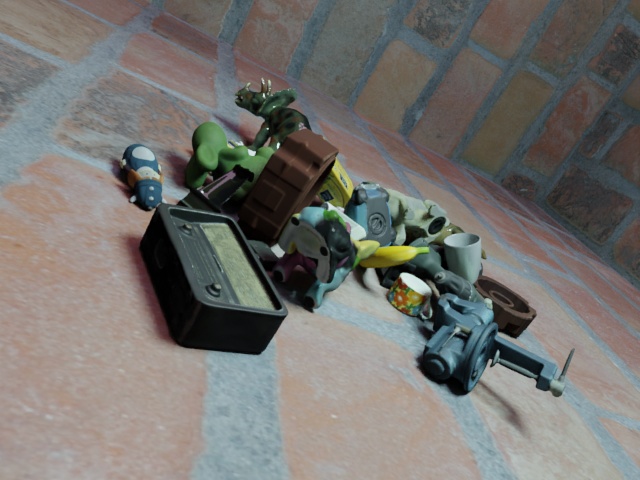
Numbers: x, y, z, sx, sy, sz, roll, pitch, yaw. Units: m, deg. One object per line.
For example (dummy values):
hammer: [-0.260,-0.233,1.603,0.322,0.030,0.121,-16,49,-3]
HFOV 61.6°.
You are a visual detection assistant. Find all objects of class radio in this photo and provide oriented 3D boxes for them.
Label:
radio: [-0.149,0.044,0.719,0.131,0.073,0.230,13,26,-39]

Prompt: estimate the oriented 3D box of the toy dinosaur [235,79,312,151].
toy dinosaur: [-0.082,-0.262,1.335,0.131,0.192,0.405,9,28,-40]

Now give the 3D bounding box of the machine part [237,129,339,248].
machine part: [-0.055,-0.095,0.982,0.087,0.201,0.201,33,21,1]

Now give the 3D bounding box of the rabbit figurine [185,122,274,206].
rabbit figurine: [-0.192,-0.148,1.044,0.170,0.121,0.159,46,44,1]

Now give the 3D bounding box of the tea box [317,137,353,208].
tea box: [0.021,-0.140,1.237,0.169,0.068,0.098,52,20,-47]

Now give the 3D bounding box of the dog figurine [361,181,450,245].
dog figurine: [0.192,-0.078,1.271,0.172,0.121,0.191,9,29,-36]

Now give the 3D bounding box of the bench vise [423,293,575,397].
bench vise: [0.290,0.183,0.900,0.241,0.128,0.223,22,23,30]

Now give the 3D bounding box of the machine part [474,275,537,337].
machine part: [0.415,0.149,1.253,0.179,0.056,0.179,23,21,-10]

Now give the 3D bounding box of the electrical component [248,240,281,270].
electrical component: [-0.099,0.024,0.903,0.094,0.021,0.063,7,31,-45]

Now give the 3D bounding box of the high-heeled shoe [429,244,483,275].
high-heeled shoe: [0.296,0.077,1.294,0.249,0.145,0.086,-18,14,-29]

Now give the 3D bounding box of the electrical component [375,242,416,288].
electrical component: [0.154,0.046,1.117,0.048,0.074,0.119,25,26,-16]

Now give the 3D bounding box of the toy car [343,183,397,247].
toy car: [0.095,-0.041,1.178,0.109,0.161,0.103,-9,2,-35]

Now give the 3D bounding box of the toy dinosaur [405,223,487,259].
toy dinosaur: [0.249,-0.034,1.401,0.471,0.105,0.199,20,17,-24]

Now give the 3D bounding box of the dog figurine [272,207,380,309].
dog figurine: [0.026,0.006,0.911,0.109,0.191,0.219,32,35,20]

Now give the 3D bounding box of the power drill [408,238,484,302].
power drill: [0.254,0.078,1.107,0.231,0.086,0.207,39,2,-37]

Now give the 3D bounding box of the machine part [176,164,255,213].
machine part: [-0.176,-0.082,0.932,0.084,0.039,0.139,37,63,28]

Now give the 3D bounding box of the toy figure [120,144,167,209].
toy figure: [-0.296,-0.108,0.897,0.064,0.057,0.155,-21,44,-14]

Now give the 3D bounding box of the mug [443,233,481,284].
mug: [0.329,0.043,1.222,0.081,0.107,0.109,3,22,29]
